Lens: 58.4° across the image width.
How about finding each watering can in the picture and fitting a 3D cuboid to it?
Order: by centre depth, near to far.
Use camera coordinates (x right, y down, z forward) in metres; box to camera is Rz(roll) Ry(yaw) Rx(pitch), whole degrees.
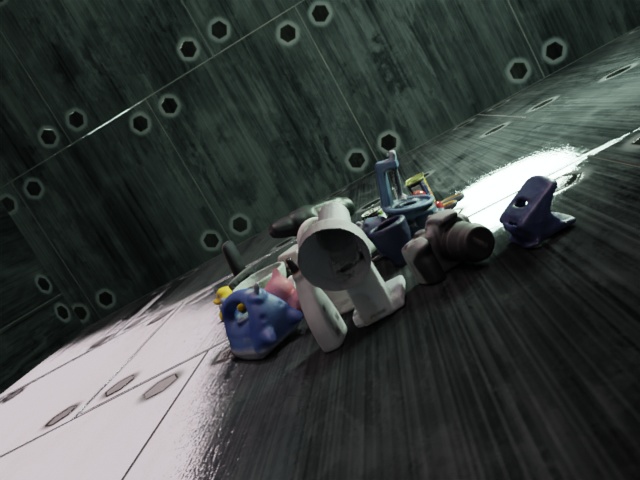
[{"bbox_3d":[0.013,0.047,1.157,0.172,0.194,0.101,-23,11,36],"label":"watering can"}]

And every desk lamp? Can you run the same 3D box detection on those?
[{"bbox_3d":[0.053,0.042,0.998,0.117,0.213,0.203,-27,10,15],"label":"desk lamp"}]

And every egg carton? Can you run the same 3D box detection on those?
[{"bbox_3d":[-0.061,0.053,1.758,0.150,0.069,0.107,-20,13,47],"label":"egg carton"}]

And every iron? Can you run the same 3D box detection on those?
[{"bbox_3d":[-0.155,0.164,1.206,0.119,0.141,0.257,-37,11,-37],"label":"iron"}]

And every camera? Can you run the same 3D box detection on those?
[{"bbox_3d":[0.230,0.004,1.014,0.143,0.101,0.136,-32,9,-14],"label":"camera"}]

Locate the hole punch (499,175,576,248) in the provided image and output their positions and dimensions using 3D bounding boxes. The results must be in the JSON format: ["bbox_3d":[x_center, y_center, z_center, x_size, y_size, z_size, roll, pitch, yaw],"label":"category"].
[{"bbox_3d":[0.351,-0.048,0.954,0.101,0.091,0.108,-30,9,1],"label":"hole punch"}]

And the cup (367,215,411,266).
[{"bbox_3d":[0.163,0.003,1.250,0.091,0.095,0.118,-27,9,13],"label":"cup"}]

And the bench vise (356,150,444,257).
[{"bbox_3d":[0.161,-0.080,1.310,0.207,0.220,0.121,-29,9,6],"label":"bench vise"}]

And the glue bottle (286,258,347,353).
[{"bbox_3d":[-0.012,0.104,0.987,0.037,0.173,0.078,-26,10,21],"label":"glue bottle"}]

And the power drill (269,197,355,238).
[{"bbox_3d":[0.012,0.005,1.347,0.230,0.208,0.075,-36,11,-33],"label":"power drill"}]

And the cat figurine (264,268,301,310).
[{"bbox_3d":[-0.067,0.114,1.287,0.127,0.118,0.067,-25,10,25],"label":"cat figurine"}]

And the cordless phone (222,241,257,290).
[{"bbox_3d":[-0.268,0.104,1.757,0.094,0.185,0.148,-24,11,29],"label":"cordless phone"}]

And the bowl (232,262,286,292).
[{"bbox_3d":[-0.156,0.133,1.600,0.167,0.075,0.167,-29,9,5],"label":"bowl"}]

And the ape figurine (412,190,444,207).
[{"bbox_3d":[0.261,-0.082,1.423,0.076,0.092,0.077,-34,10,-26],"label":"ape figurine"}]

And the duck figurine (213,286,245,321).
[{"bbox_3d":[-0.262,0.174,1.666,0.104,0.086,0.077,-30,9,1],"label":"duck figurine"}]
